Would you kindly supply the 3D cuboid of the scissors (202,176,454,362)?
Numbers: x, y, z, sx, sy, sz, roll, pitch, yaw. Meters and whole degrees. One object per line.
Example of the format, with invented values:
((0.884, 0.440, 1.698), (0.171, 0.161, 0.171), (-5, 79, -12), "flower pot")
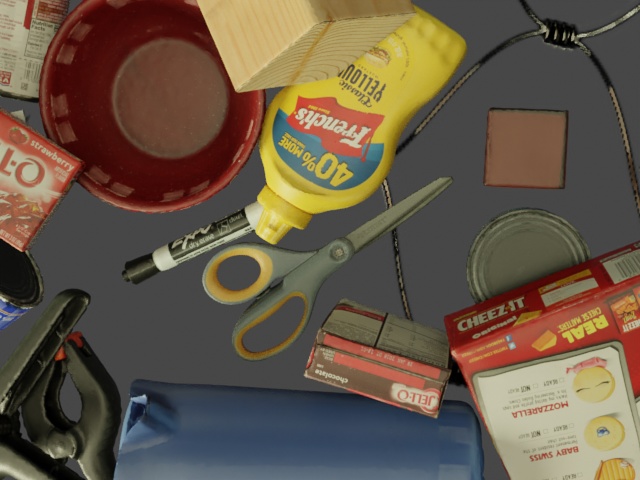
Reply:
((-0.005, 0.001, 0.775), (0.096, 0.016, 0.202), (41, 99, 1), "scissors")

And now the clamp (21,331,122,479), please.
((-0.195, 0.158, 0.805), (0.120, 0.039, 0.171), (-11, 87, 9), "clamp")

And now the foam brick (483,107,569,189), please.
((0.137, -0.062, 0.719), (0.051, 0.078, 0.053), (3, 95, 8), "foam brick")

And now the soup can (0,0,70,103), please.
((-0.216, -0.154, 0.760), (0.068, 0.068, 0.102), (14, 98, 6), "soup can")

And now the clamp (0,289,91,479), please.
((-0.233, 0.146, 0.779), (0.210, 0.036, 0.164), (-24, 72, 24), "clamp")

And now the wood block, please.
((-0.037, -0.207, 0.664), (0.091, 0.090, 0.206), (-30, 80, 47), "wood block")

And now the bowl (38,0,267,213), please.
((-0.113, -0.101, 0.758), (0.162, 0.055, 0.162), (1, 96, 7), "bowl")

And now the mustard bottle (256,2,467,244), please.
((0.013, -0.080, 0.743), (0.096, 0.058, 0.192), (34, 100, 3), "mustard bottle")

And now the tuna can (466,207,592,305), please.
((0.146, 0.020, 0.748), (0.086, 0.033, 0.086), (1, 96, 7), "tuna can")

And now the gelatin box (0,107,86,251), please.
((-0.217, -0.046, 0.725), (0.089, 0.030, 0.073), (34, 91, -5), "gelatin box")

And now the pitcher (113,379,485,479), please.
((-0.014, 0.170, 0.738), (0.243, 0.149, 0.145), (1, 89, 2), "pitcher")

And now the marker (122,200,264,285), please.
((-0.091, 0.003, 0.785), (0.121, 0.020, 0.020), (-25, 92, 9), "marker")

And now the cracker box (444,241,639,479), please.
((0.199, 0.121, 0.713), (0.164, 0.072, 0.213), (-23, 106, 9), "cracker box")

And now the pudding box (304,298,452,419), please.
((0.044, 0.078, 0.727), (0.090, 0.113, 0.039), (18, 101, 6), "pudding box")

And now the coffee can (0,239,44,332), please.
((-0.288, 0.046, 0.773), (0.140, 0.102, 0.103), (-36, 91, 9), "coffee can")
